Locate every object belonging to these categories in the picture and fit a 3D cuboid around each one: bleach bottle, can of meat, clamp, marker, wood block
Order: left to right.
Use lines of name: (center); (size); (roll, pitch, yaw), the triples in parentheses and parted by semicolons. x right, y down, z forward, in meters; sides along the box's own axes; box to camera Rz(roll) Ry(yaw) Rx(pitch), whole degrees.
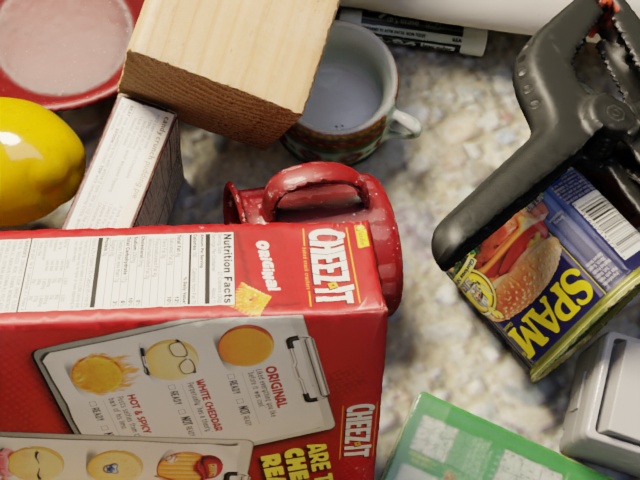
wood block: (-0.029, -0.164, 0.563); (0.090, 0.091, 0.206); (19, 79, -11)
marker: (0.044, -0.133, 0.670); (0.121, 0.020, 0.020); (8, 70, 0)
bleach bottle: (0.095, -0.161, 0.646); (0.251, 0.068, 0.102); (3, 32, 0)
can of meat: (0.124, 0.014, 0.578); (0.057, 0.102, 0.084); (-27, 69, -38)
clamp: (0.151, -0.046, 0.540); (0.164, 0.036, 0.210); (19, 55, -3)

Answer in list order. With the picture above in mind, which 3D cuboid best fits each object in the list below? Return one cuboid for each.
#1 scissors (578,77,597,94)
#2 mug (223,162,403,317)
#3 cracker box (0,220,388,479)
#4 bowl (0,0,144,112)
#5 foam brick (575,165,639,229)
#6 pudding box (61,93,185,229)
scissors: (0.230, -0.051, 0.652); (0.096, 0.016, 0.202); (-28, 74, -13)
mug: (-0.004, 0.001, 0.572); (0.081, 0.117, 0.093); (-9, 50, -11)
cracker box: (-0.081, 0.072, 0.511); (0.213, 0.164, 0.072); (-2, 41, -4)
bowl: (-0.159, -0.138, 0.641); (0.162, 0.055, 0.162); (1, 70, -3)
foam brick: (0.169, -0.033, 0.609); (0.051, 0.078, 0.053); (-30, 75, -14)
pudding box: (-0.109, -0.010, 0.580); (0.039, 0.090, 0.113); (16, 71, 2)
